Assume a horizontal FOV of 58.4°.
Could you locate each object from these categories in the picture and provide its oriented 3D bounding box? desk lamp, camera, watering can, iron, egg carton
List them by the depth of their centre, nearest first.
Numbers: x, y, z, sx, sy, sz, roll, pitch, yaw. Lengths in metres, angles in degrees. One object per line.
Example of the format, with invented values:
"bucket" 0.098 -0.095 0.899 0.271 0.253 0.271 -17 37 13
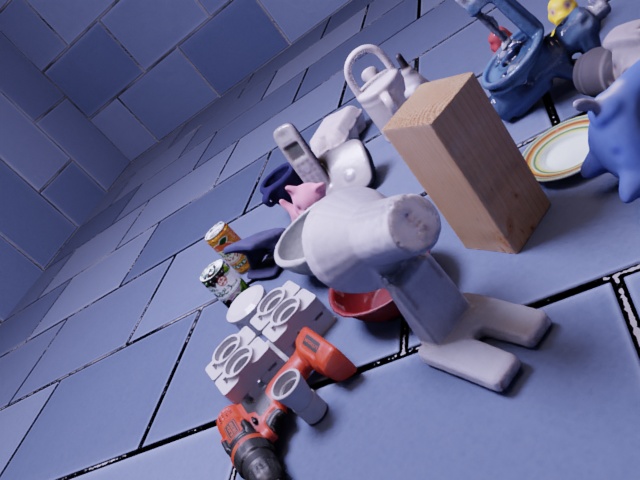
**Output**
"iron" 0.389 -0.159 0.595 0.258 0.142 0.118 -37 25 9
"desk lamp" 0.099 0.033 0.609 0.118 0.214 0.202 -50 26 -18
"camera" 0.412 -0.244 0.751 0.143 0.101 0.136 -47 26 -13
"watering can" 0.120 -0.301 1.149 0.101 0.194 0.172 -44 25 -7
"egg carton" 0.042 -0.242 1.313 0.107 0.069 0.150 -18 33 40

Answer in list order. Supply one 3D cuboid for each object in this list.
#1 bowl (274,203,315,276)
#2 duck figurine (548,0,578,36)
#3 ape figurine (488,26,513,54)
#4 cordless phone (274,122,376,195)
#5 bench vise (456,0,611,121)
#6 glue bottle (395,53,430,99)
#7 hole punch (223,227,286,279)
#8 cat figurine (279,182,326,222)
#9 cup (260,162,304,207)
"bowl" 0.009 0.003 0.953 0.167 0.075 0.167 -32 26 19
"duck figurine" 0.422 -0.381 0.979 0.077 0.086 0.104 -20 32 38
"ape figurine" 0.335 -0.343 1.033 0.076 0.092 0.078 -24 30 32
"cordless phone" 0.008 -0.158 1.085 0.147 0.185 0.094 -28 28 26
"bench vise" 0.313 -0.316 0.867 0.207 0.220 0.121 -37 25 8
"glue bottle" 0.182 -0.257 1.014 0.037 0.173 0.078 -9 40 49
"hole punch" -0.116 0.012 1.096 0.108 0.091 0.101 -9 40 49
"cat figurine" -0.027 -0.063 1.061 0.127 0.118 0.067 -5 43 52
"cup" -0.069 -0.092 1.197 0.091 0.095 0.118 -18 34 40
